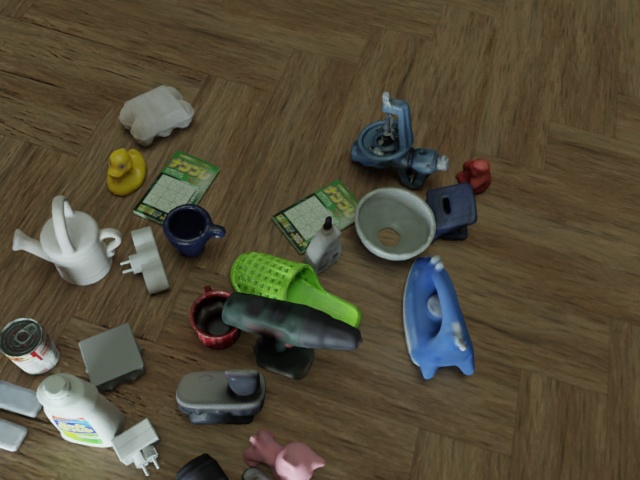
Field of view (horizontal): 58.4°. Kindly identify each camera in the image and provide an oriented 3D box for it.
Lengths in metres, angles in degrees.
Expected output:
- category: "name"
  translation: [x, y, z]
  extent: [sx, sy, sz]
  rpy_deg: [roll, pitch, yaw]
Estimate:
- category: "camera"
  translation: [-0.150, 0.393, 0.886]
  extent: [0.143, 0.101, 0.136]
  rpy_deg: [-32, 68, -22]

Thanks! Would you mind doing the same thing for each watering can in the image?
- category: "watering can"
  translation: [-0.452, -0.001, 1.026]
  extent: [0.173, 0.194, 0.100]
  rpy_deg: [-27, 66, -20]

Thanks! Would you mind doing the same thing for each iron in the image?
- category: "iron"
  translation: [0.221, 0.117, 1.063]
  extent: [0.119, 0.141, 0.258]
  rpy_deg: [-4, 61, -8]

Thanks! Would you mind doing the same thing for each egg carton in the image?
- category: "egg carton"
  translation: [-0.361, -0.277, 1.269]
  extent: [0.150, 0.069, 0.107]
  rpy_deg: [-34, 69, -23]

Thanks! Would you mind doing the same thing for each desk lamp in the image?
- category: "desk lamp"
  translation: [-0.563, 0.223, 0.873]
  extent: [0.203, 0.213, 0.118]
  rpy_deg: [15, 60, 3]

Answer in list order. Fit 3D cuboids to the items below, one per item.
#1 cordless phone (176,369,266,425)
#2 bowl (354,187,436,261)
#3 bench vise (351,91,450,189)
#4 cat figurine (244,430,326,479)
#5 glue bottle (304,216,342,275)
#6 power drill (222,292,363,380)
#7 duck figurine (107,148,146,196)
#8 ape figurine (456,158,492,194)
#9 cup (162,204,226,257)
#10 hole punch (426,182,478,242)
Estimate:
- category: "cordless phone"
  translation: [-0.161, 0.234, 0.928]
  extent: [0.147, 0.185, 0.094]
  rpy_deg: [-2, 60, -7]
- category: "bowl"
  translation: [0.148, -0.022, 1.175]
  extent: [0.167, 0.075, 0.167]
  rpy_deg: [3, 60, -5]
- category: "bench vise"
  translation: [0.178, -0.219, 1.208]
  extent: [0.207, 0.220, 0.121]
  rpy_deg: [6, 59, -2]
- category: "cat figurine"
  translation: [-0.059, 0.347, 0.913]
  extent: [0.127, 0.118, 0.067]
  rpy_deg: [28, 61, 10]
- category: "glue bottle"
  translation: [0.010, 0.004, 1.087]
  extent: [0.078, 0.173, 0.037]
  rpy_deg: [-32, 68, -22]
- category: "power drill"
  translation: [-0.050, 0.164, 0.968]
  extent: [0.229, 0.208, 0.076]
  rpy_deg: [17, 60, 4]
- category: "duck figurine"
  translation: [-0.405, -0.155, 1.183]
  extent: [0.077, 0.086, 0.104]
  rpy_deg: [17, 60, 4]
- category: "ape figurine"
  translation: [0.345, -0.147, 1.259]
  extent: [0.076, 0.092, 0.078]
  rpy_deg: [18, 60, 4]
- category: "cup"
  translation: [-0.239, -0.008, 1.112]
  extent: [0.118, 0.095, 0.091]
  rpy_deg: [8, 59, -2]
- category: "hole punch"
  translation: [0.269, -0.060, 1.201]
  extent: [0.101, 0.091, 0.108]
  rpy_deg: [1, 60, -5]
